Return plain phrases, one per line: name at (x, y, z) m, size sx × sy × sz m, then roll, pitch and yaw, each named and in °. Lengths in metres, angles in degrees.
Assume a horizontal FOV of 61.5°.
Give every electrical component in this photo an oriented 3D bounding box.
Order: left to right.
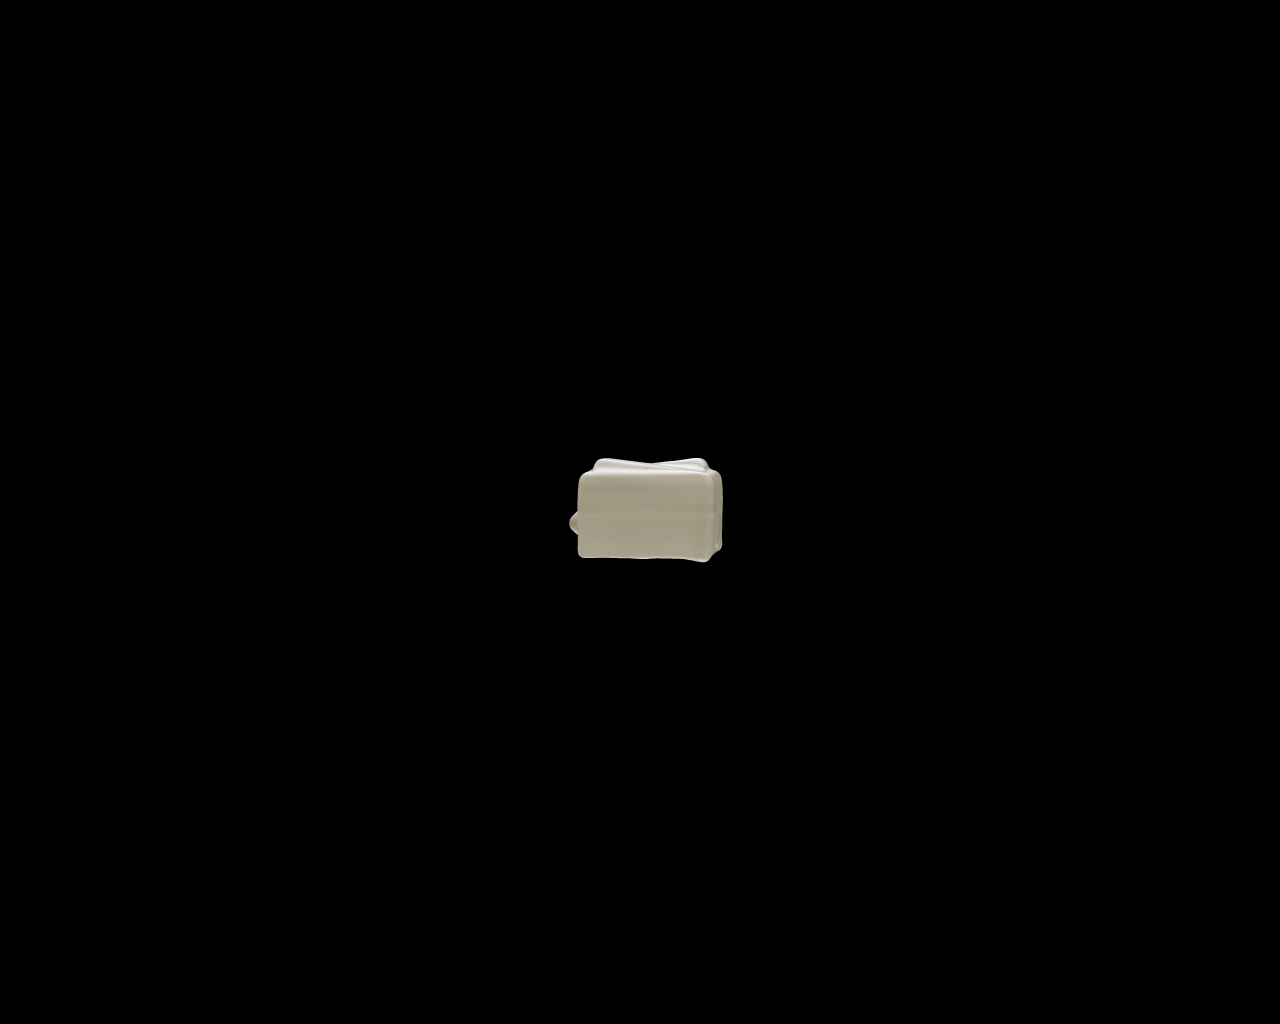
electrical component at (0.001, -0.003, 0.650) m, size 0.096 × 0.061 × 0.062 m, roll 1°, pitch 4°, yaw 11°
